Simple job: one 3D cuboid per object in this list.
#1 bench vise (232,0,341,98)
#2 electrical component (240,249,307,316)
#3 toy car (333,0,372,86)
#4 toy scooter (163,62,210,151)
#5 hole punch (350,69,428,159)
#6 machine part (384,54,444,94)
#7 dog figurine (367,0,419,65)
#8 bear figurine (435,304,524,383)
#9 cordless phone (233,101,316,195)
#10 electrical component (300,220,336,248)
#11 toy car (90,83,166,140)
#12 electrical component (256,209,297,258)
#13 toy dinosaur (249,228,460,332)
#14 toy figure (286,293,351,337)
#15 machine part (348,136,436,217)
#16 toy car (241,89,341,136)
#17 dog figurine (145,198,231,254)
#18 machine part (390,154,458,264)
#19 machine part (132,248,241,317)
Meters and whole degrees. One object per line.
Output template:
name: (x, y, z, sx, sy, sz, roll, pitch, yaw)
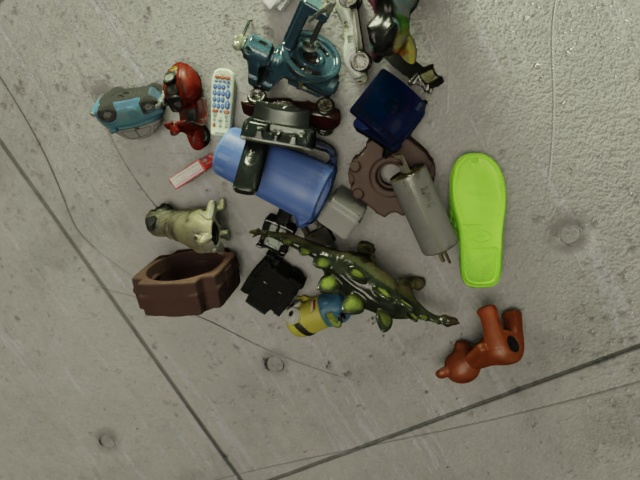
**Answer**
bench vise: (-0.046, -0.367, 1.003, 0.223, 0.129, 0.240, 32, 148, -7)
electrical component: (-0.111, 0.107, 1.231, 0.115, 0.058, 0.134, 35, 118, -4)
toy car: (0.061, -0.396, 1.020, 0.056, 0.073, 0.201, -8, 106, 11)
toy scooter: (-0.283, -0.271, 1.104, 0.075, 0.135, 0.183, -8, 105, 16)
hole punch: (0.128, -0.244, 1.018, 0.116, 0.092, 0.142, 36, 83, 19)
machine part: (0.170, -0.332, 1.025, 0.139, 0.084, 0.039, 40, 139, 6)
dog figurine: (0.138, -0.429, 0.955, 0.109, 0.191, 0.218, 12, 127, 23)
bear figurine: (0.343, 0.235, 1.170, 0.120, 0.132, 0.196, 13, 149, -28)
cordless phone: (-0.087, -0.162, 1.023, 0.147, 0.184, 0.088, 11, 155, 0)
electrical component: (-0.002, -0.004, 1.196, 0.063, 0.021, 0.094, -27, 102, 19)
toy car: (-0.398, -0.270, 1.155, 0.162, 0.109, 0.102, -8, 130, 3)
electrical component: (-0.090, -0.028, 1.192, 0.075, 0.048, 0.119, 21, 111, 4)
toy dinosaur: (0.078, 0.077, 1.113, 0.471, 0.198, 0.105, 26, 109, 0)
toy figure: (0.005, 0.167, 1.222, 0.180, 0.082, 0.089, -17, 103, 15)
machine part: (0.146, -0.134, 1.102, 0.179, 0.056, 0.179, 3, 109, 9)
toy car: (-0.057, -0.260, 1.082, 0.202, 0.089, 0.053, 10, 73, 6)
dog figurine: (-0.309, -0.024, 1.180, 0.191, 0.172, 0.121, -3, 97, 6)
machine part: (0.204, -0.058, 1.049, 0.079, 0.079, 0.243, -21, 106, 18)
machine part: (-0.291, 0.092, 1.193, 0.202, 0.201, 0.087, -1, 110, 12)
